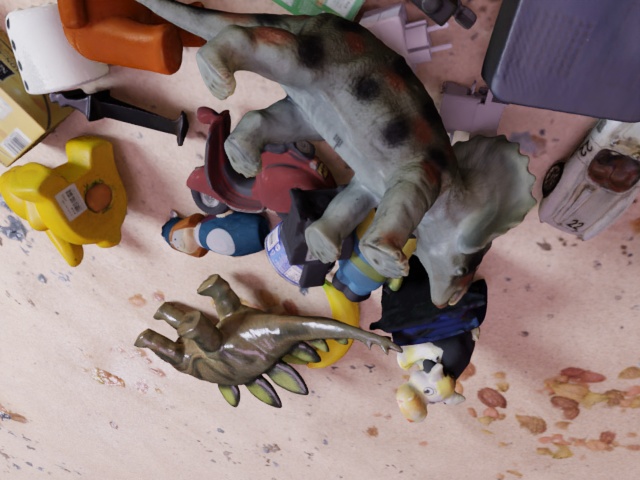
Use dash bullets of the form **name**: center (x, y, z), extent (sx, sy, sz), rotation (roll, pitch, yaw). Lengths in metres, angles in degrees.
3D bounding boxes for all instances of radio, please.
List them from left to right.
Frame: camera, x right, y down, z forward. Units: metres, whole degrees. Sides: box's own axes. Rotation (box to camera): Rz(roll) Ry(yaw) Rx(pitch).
- **radio**: center (0.218, -0.208, 0.393), extent (0.131, 0.073, 0.229), rotation (14, 120, 3)

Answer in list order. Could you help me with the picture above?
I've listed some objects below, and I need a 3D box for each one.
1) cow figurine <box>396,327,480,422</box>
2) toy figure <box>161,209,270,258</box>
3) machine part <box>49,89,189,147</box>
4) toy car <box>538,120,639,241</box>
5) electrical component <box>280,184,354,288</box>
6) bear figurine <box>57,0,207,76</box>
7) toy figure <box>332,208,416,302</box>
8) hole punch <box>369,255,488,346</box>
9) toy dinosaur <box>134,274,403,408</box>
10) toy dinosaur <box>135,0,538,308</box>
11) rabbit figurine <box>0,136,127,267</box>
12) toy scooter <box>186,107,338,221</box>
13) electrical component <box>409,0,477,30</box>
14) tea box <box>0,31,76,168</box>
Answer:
- **cow figurine**: center (0.150, 0.149, 0.660), extent (0.098, 0.167, 0.068), rotation (-21, 115, 30)
- **toy figure**: center (-0.141, -0.009, 0.687), extent (0.155, 0.058, 0.064), rotation (-2, 89, 18)
- **machine part**: center (-0.215, -0.141, 0.594), extent (0.139, 0.084, 0.039), rotation (15, 99, -8)
- **toy car**: center (0.286, -0.084, 0.508), extent (0.073, 0.056, 0.201), rotation (23, 131, -3)
- **electrical component**: center (-0.001, -0.002, 0.578), extent (0.075, 0.048, 0.119), rotation (-7, 142, -14)
- **bear figurine**: center (-0.176, -0.257, 0.459), extent (0.132, 0.120, 0.195), rotation (8, 124, 4)
- **toy figure**: center (0.076, -0.001, 0.601), extent (0.082, 0.089, 0.180), rotation (26, 119, -13)
- **hole punch**: center (0.139, 0.076, 0.644), extent (0.142, 0.116, 0.092), rotation (-18, 129, 27)
- **toy dinosaur**: center (-0.106, 0.143, 0.742), extent (0.198, 0.105, 0.472), rotation (44, 142, -23)
- **toy dinosaur**: center (0.031, -0.102, 0.452), extent (0.404, 0.192, 0.131), rotation (52, 153, -7)
- **rabbit figurine**: center (-0.328, -0.052, 0.684), extent (0.173, 0.122, 0.162), rotation (8, 140, 27)
- **toy scooter**: center (-0.073, -0.085, 0.593), extent (0.184, 0.075, 0.135), rotation (4, 131, 17)
- **electrical component**: center (0.095, -0.207, 0.455), extent (0.094, 0.063, 0.021), rotation (34, 128, -14)
- **tea box**: center (-0.381, -0.178, 0.605), extent (0.098, 0.068, 0.169), rotation (-25, 117, 30)
